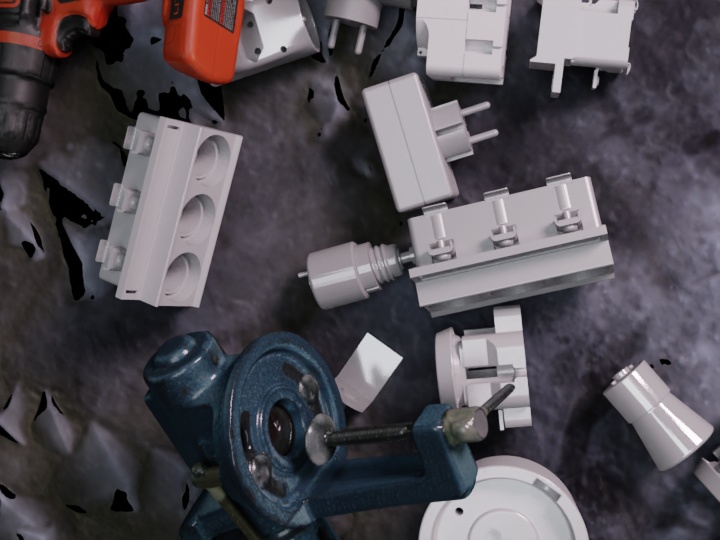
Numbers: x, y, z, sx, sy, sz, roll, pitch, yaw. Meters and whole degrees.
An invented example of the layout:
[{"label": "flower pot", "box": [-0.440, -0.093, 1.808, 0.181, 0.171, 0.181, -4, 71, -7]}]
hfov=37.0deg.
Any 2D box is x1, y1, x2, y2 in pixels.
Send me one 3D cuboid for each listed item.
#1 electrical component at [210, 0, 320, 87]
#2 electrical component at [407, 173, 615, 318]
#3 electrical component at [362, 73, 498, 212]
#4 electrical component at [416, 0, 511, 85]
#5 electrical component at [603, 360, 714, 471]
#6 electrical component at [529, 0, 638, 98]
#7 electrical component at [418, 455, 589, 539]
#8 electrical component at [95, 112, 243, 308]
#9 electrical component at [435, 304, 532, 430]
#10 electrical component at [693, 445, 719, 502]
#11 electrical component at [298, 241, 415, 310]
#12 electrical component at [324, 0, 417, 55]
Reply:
[{"label": "electrical component", "box": [-0.075, -0.173, 0.726, 0.077, 0.043, 0.079, -16, 91, 11]}, {"label": "electrical component", "box": [0.096, -0.016, 0.691, 0.121, 0.079, 0.063, -13, 76, 11]}, {"label": "electrical component", "box": [0.052, -0.088, 0.706, 0.076, 0.047, 0.083, -17, 91, 11]}, {"label": "electrical component", "box": [0.068, -0.168, 0.696, 0.056, 0.050, 0.089, 6, 95, 10]}, {"label": "electrical component", "box": [0.190, 0.091, 0.697, 0.044, 0.044, 0.065, -42, 81, 11]}, {"label": "electrical component", "box": [0.143, -0.151, 0.688, 0.064, 0.042, 0.081, 6, 96, 7]}, {"label": "electrical component", "box": [0.096, 0.175, 0.709, 0.108, 0.060, 0.108, 1, 94, 10]}, {"label": "electrical component", "box": [-0.132, -0.042, 0.735, 0.063, 0.079, 0.121, 19, 98, 31]}, {"label": "electrical component", "box": [0.081, 0.065, 0.707, 0.057, 0.058, 0.078, -6, 94, 8]}, {"label": "electrical component", "box": [0.250, 0.130, 0.679, 0.057, 0.058, 0.078, -42, 85, 6]}, {"label": "electrical component", "box": [0.000, 0.000, 0.725, 0.078, 0.040, 0.040, -15, 91, 11]}, {"label": "electrical component", "box": [-0.002, -0.183, 0.712, 0.077, 0.043, 0.079, 14, 97, 9]}]
